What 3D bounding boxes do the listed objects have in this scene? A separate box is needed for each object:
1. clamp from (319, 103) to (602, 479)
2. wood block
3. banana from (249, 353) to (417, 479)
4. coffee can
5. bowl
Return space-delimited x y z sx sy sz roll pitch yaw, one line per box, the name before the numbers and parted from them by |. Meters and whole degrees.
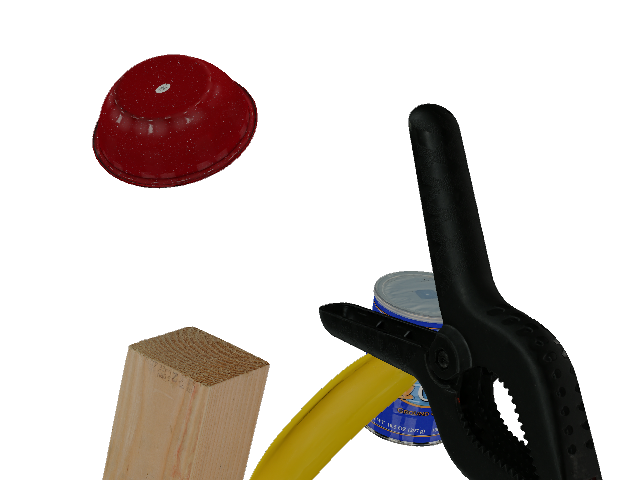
clamp | 0.074 0.045 0.527 0.036 0.165 0.210 -9 43 -31
wood block | -0.124 0.191 0.918 0.090 0.206 0.090 22 18 27
banana | 0.011 0.129 0.724 0.037 0.197 0.069 43 -9 42
coffee can | 0.095 0.114 1.044 0.103 0.140 0.103 6 22 -2
bowl | -0.143 -0.125 1.004 0.162 0.162 0.055 0 -40 9
